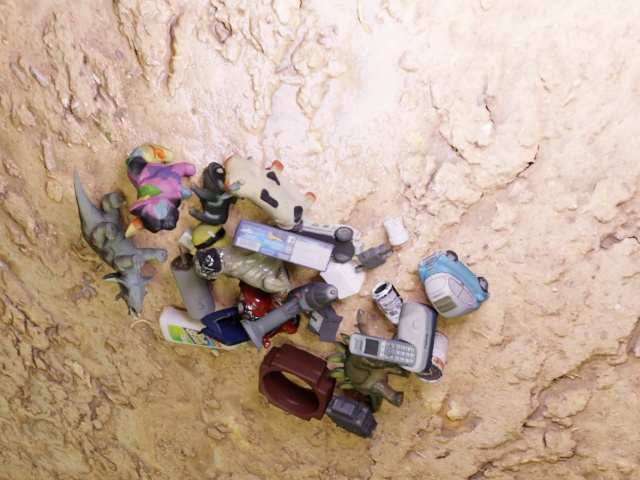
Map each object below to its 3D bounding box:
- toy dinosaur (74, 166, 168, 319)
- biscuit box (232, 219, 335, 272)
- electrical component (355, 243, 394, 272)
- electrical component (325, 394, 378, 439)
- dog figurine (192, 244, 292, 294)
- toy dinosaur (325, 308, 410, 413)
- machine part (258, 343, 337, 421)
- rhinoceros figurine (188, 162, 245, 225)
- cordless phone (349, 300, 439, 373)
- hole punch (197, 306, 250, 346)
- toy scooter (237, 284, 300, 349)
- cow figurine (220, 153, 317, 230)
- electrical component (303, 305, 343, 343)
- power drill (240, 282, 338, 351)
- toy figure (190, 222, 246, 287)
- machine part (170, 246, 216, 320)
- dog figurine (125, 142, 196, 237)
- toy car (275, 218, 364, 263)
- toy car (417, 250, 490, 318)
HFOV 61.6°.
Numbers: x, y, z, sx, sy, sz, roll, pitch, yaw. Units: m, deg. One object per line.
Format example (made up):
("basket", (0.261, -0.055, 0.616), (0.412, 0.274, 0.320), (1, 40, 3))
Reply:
("toy dinosaur", (-0.537, 0.004, 1.378), (0.192, 0.131, 0.404), (-17, 111, 32))
("biscuit box", (-0.075, 0.011, 1.110), (0.203, 0.063, 0.059), (17, 92, 3))
("electrical component", (0.110, 0.039, 1.153), (0.094, 0.021, 0.063), (-29, 148, 19))
("electrical component", (0.081, 0.470, 1.440), (0.115, 0.058, 0.134), (8, 144, 32))
("dog figurine", (-0.174, 0.072, 1.216), (0.191, 0.121, 0.172), (-20, 101, 3))
("toy dinosaur", (0.123, 0.333, 1.351), (0.199, 0.105, 0.470), (9, 134, 27))
("machine part", (-0.062, 0.388, 1.468), (0.201, 0.087, 0.201), (20, 134, 14))
("rhinoceros figurine", (-0.221, -0.105, 1.178), (0.112, 0.073, 0.190), (30, 132, 1))
("cordless phone", (0.159, 0.199, 1.164), (0.184, 0.088, 0.146), (7, 93, 17))
("hole punch", (-0.237, 0.208, 1.394), (0.116, 0.142, 0.092), (14, 104, 33))
("toy scooter", (-0.138, 0.190, 1.327), (0.184, 0.135, 0.075), (42, 131, -9))
("cow figurine", (-0.115, -0.099, 1.094), (0.195, 0.127, 0.085), (43, 147, -14))
("electrical component", (0.001, 0.192, 1.303), (0.047, 0.119, 0.074), (15, 96, -29))
("power drill", (-0.073, 0.160, 1.203), (0.086, 0.207, 0.232), (54, 165, -4))
("toy figure", (-0.226, 0.028, 1.279), (0.180, 0.082, 0.089), (44, 118, -6))
("machine part", (-0.328, 0.122, 1.394), (0.079, 0.079, 0.242), (4, 126, 20))
("dog figurine", (-0.368, -0.101, 1.150), (0.191, 0.219, 0.108), (30, 128, -1))
("toy car", (-0.002, -0.004, 1.174), (0.202, 0.056, 0.073), (11, 126, 13))
("toy car", (0.271, 0.104, 1.107), (0.109, 0.103, 0.161), (-32, 111, 36))
